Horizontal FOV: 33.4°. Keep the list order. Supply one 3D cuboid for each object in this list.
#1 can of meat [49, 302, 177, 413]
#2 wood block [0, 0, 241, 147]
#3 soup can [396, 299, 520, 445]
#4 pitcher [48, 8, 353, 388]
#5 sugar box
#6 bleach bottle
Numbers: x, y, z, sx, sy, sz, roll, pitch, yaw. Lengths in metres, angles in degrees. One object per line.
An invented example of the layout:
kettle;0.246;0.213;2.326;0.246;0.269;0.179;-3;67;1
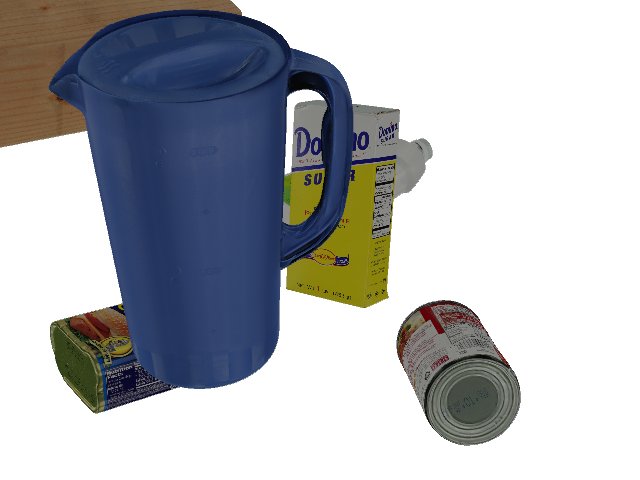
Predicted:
can of meat;-0.160;0.090;0.858;0.083;0.057;0.102;-15;26;-31
wood block;-0.176;-0.150;0.849;0.205;0.091;0.090;-16;47;-33
soup can;0.096;0.092;0.756;0.068;0.068;0.102;0;18;-7
pitcher;-0.073;-0.022;0.716;0.149;0.243;0.144;26;43;33
sugar box;0.018;-0.035;0.967;0.093;0.176;0.048;11;18;34
bleach bottle;0.027;-0.065;1.263;0.250;0.068;0.103;-28;44;-29
